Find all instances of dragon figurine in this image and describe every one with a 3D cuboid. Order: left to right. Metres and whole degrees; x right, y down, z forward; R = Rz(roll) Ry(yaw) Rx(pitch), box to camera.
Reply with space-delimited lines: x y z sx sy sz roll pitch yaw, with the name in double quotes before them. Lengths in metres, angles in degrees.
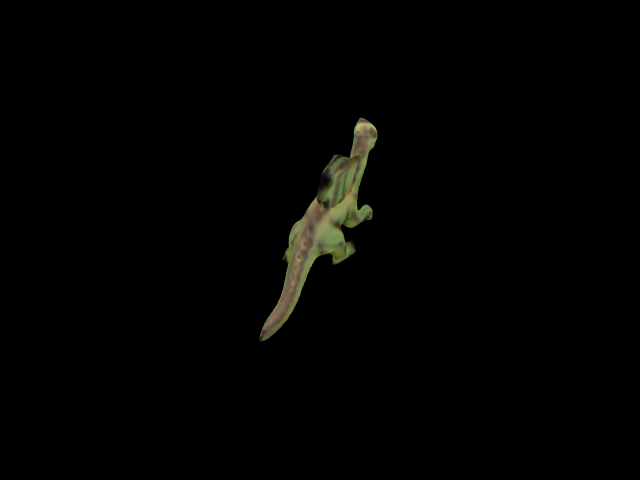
"dragon figurine" 0.003 -0.043 0.850 0.122 0.418 0.237 21 -31 13
